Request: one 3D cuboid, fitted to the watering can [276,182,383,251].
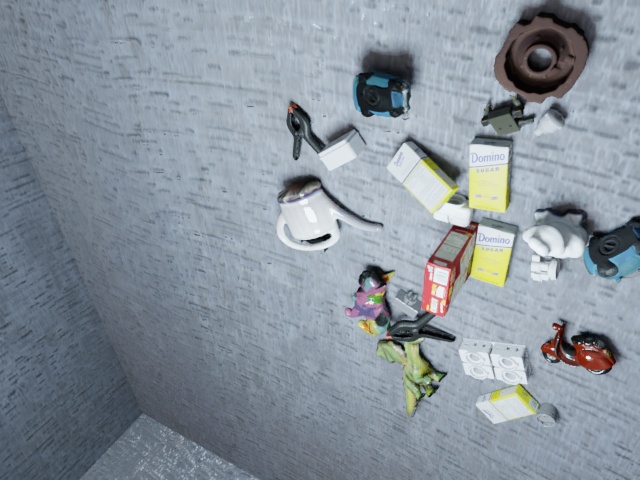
[{"bbox_3d":[0.005,-0.079,1.577,0.346,0.106,0.221,-13,111,26],"label":"watering can"}]

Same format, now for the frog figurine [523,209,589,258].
[{"bbox_3d":[0.538,0.004,1.188,0.138,0.162,0.120,22,134,22],"label":"frog figurine"}]

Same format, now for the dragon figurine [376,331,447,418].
[{"bbox_3d":[0.292,0.441,1.777,0.246,0.123,0.400,44,138,26],"label":"dragon figurine"}]
